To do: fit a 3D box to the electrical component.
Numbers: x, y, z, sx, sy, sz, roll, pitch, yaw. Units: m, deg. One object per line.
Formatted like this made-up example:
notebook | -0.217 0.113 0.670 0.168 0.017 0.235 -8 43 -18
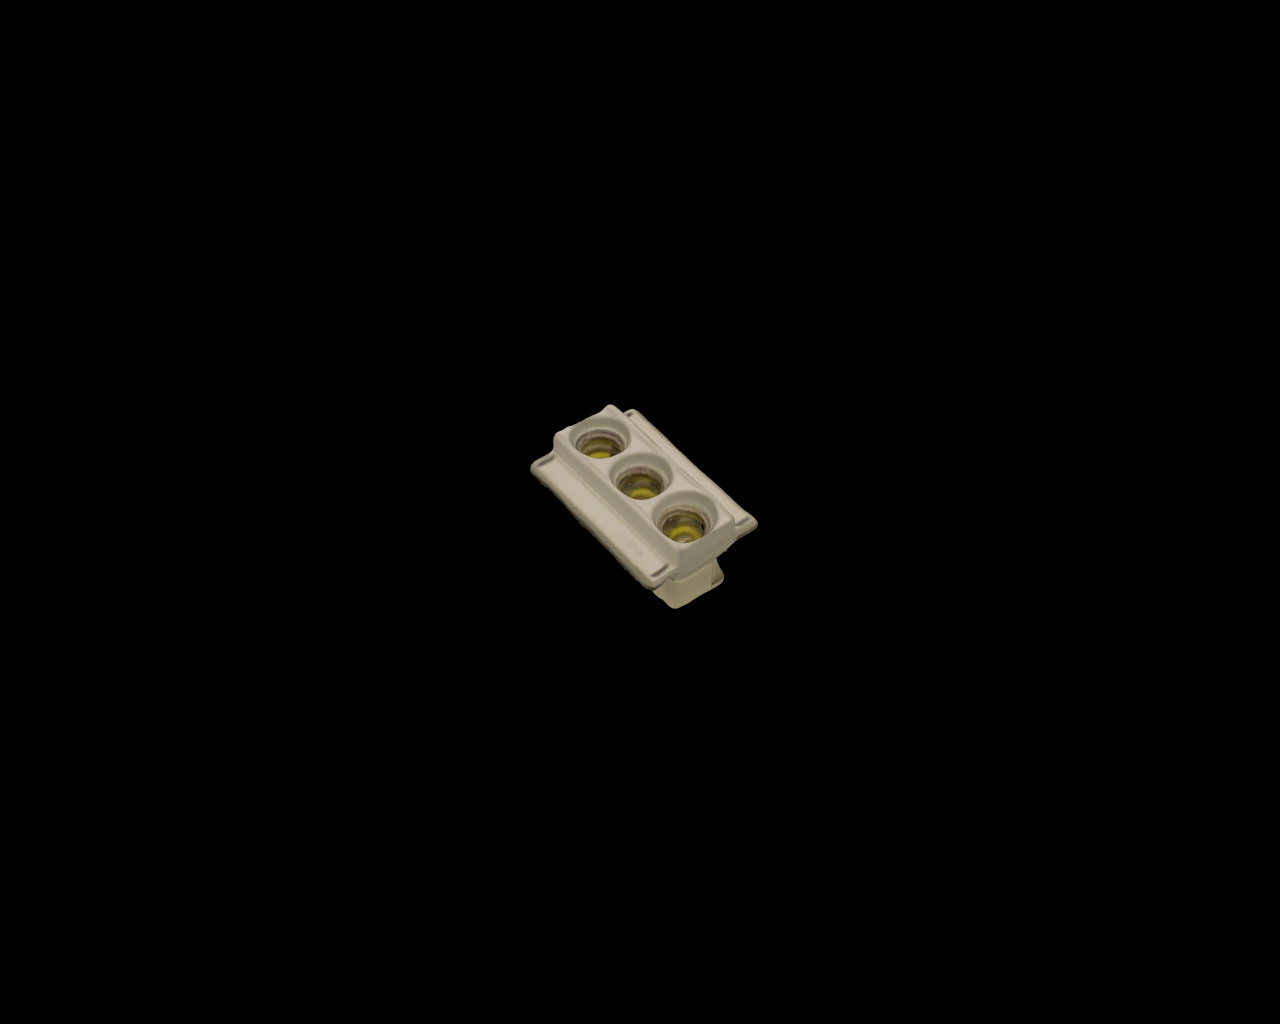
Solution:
electrical component | 0.001 -0.003 0.650 0.079 0.063 0.121 -30 54 -24
